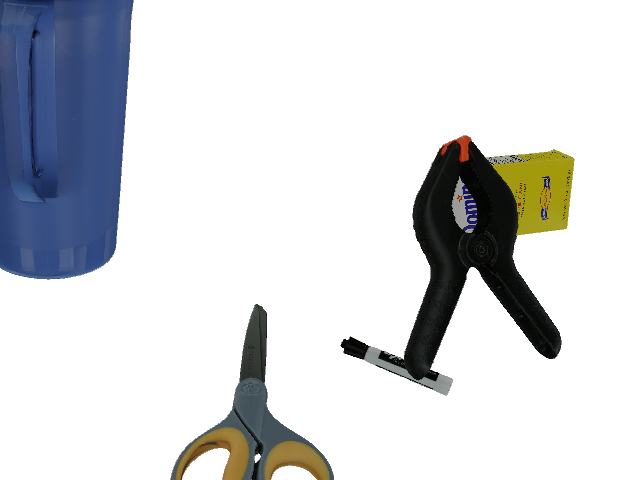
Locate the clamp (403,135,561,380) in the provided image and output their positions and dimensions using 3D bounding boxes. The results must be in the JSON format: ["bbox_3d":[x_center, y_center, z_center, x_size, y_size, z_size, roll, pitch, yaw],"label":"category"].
[{"bbox_3d":[0.098,0.016,0.752,0.120,0.171,0.039,-15,-3,-26],"label":"clamp"}]

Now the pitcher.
[{"bbox_3d":[-0.219,-0.091,0.850,0.145,0.243,0.148,25,31,37],"label":"pitcher"}]

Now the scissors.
[{"bbox_3d":[-0.024,0.100,0.621,0.096,0.016,0.201,12,31,11],"label":"scissors"}]

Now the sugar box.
[{"bbox_3d":[0.213,-0.052,1.258,0.176,0.093,0.048,-9,21,-26],"label":"sugar box"}]

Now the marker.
[{"bbox_3d":[0.078,0.129,1.103,0.121,0.020,0.020,22,4,11],"label":"marker"}]
